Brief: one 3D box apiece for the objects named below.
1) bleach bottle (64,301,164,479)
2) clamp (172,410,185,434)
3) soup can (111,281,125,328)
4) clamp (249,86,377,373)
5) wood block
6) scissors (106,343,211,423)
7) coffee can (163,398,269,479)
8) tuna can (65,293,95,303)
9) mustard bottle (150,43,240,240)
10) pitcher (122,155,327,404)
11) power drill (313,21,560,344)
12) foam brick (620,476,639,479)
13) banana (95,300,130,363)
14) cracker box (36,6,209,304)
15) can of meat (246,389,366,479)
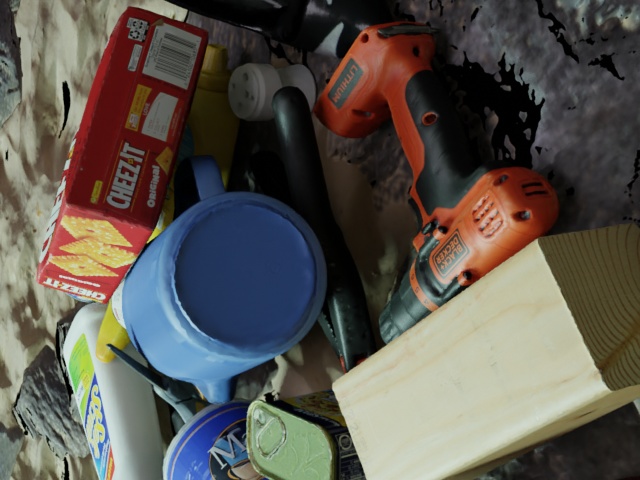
[{"bbox_3d":[-0.188,0.188,1.033,0.103,0.067,0.251,-58,43,41],"label":"bleach bottle"},{"bbox_3d":[-0.103,0.234,0.979,0.172,0.039,0.120,28,121,50],"label":"clamp"},{"bbox_3d":[-0.140,0.060,0.979,0.102,0.068,0.068,8,101,52],"label":"soup can"},{"bbox_3d":[-0.005,0.001,0.803,0.165,0.036,0.210,154,97,-77],"label":"clamp"},{"bbox_3d":[0.109,0.081,0.639,0.206,0.090,0.090,-42,63,46],"label":"wood block"},{"bbox_3d":[-0.131,0.117,0.918,0.016,0.201,0.096,-28,40,6],"label":"scissors"},{"bbox_3d":[-0.047,0.206,0.848,0.140,0.102,0.103,37,122,44],"label":"coffee can"},{"bbox_3d":[-0.228,0.018,1.074,0.034,0.085,0.086,-23,76,50],"label":"tuna can"},{"bbox_3d":[-0.107,-0.076,0.925,0.096,0.058,0.192,-129,47,-55],"label":"mustard bottle"},{"bbox_3d":[-0.074,0.026,0.767,0.149,0.145,0.243,38,166,-5],"label":"pitcher"},{"bbox_3d":[0.063,-0.036,0.714,0.185,0.057,0.188,-52,56,46],"label":"power drill"},{"bbox_3d":[0.164,0.181,0.610,0.051,0.052,0.078,-29,72,50],"label":"foam brick"},{"bbox_3d":[-0.196,0.020,1.047,0.037,0.069,0.198,90,170,-76],"label":"banana"},{"bbox_3d":[-0.160,-0.058,0.829,0.214,0.072,0.164,141,144,-64],"label":"cracker box"},{"bbox_3d":[0.008,0.146,0.784,0.102,0.083,0.057,12,105,51],"label":"can of meat"}]
